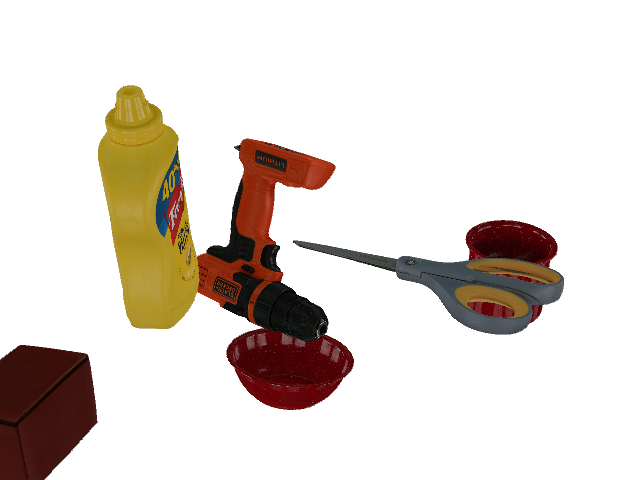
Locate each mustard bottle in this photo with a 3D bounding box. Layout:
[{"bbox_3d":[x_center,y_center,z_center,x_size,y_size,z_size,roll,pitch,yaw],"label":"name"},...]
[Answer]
[{"bbox_3d":[-0.131,-0.031,0.811,0.058,0.192,0.096,3,39,7],"label":"mustard bottle"}]

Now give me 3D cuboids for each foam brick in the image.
[{"bbox_3d":[-0.181,0.107,0.654,0.053,0.051,0.078,7,28,21],"label":"foam brick"}]

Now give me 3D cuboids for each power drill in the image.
[{"bbox_3d":[-0.048,-0.002,1.123,0.185,0.188,0.057,22,8,32],"label":"power drill"}]

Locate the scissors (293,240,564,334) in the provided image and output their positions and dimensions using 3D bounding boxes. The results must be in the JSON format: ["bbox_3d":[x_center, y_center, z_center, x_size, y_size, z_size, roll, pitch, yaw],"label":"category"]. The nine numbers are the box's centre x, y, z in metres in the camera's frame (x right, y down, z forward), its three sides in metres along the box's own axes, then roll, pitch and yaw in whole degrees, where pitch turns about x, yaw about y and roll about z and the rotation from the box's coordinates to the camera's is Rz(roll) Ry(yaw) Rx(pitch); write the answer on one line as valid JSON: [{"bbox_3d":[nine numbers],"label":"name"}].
[{"bbox_3d":[0.068,0.030,0.750,0.202,0.016,0.096,5,28,12],"label":"scissors"}]

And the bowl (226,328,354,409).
[{"bbox_3d":[-0.040,0.169,1.356,0.162,0.055,0.162,4,21,-2],"label":"bowl"}]

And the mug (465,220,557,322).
[{"bbox_3d":[0.190,0.030,1.114,0.093,0.081,0.117,-5,31,-12],"label":"mug"}]
